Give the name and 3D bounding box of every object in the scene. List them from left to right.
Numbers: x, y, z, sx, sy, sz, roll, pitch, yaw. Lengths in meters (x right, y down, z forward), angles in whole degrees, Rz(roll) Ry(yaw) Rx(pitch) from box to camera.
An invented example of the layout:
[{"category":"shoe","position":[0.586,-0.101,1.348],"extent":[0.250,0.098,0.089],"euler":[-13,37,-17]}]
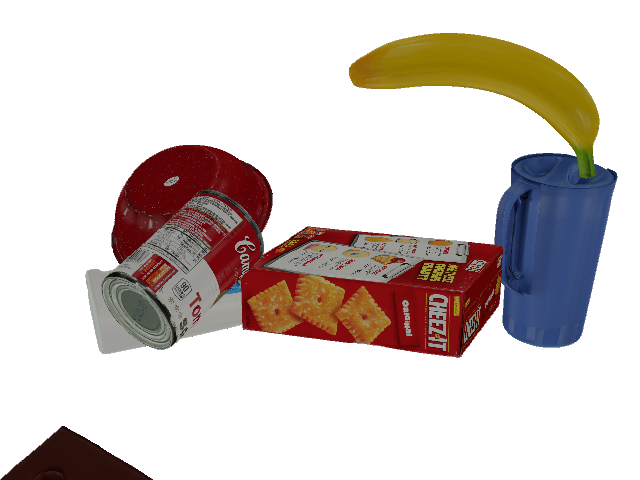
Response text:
[{"category":"foam brick","position":[-0.095,0.127,0.450],"extent":[0.078,0.051,0.052],"euler":[22,45,29]},{"category":"bowl","position":[-0.129,-0.038,0.992],"extent":[0.162,0.162,0.055],"euler":[0,-41,21]},{"category":"soup can","position":[-0.097,0.020,0.757],"extent":[0.069,0.068,0.102],"euler":[0,36,45]},{"category":"bleach bottle","position":[-0.128,0.059,1.190],"extent":[0.250,0.068,0.103],"euler":[-10,35,-14]},{"category":"cracker box","position":[0.053,0.046,1.027],"extent":[0.214,0.072,0.164],"euler":[6,17,21]},{"category":"banana","position":[0.121,-0.109,0.754],"extent":[0.197,0.069,0.037],"euler":[21,-2,-8]},{"category":"pitcher","position":[0.297,0.016,1.402],"extent":[0.149,0.243,0.145],"euler":[5,23,6]}]
